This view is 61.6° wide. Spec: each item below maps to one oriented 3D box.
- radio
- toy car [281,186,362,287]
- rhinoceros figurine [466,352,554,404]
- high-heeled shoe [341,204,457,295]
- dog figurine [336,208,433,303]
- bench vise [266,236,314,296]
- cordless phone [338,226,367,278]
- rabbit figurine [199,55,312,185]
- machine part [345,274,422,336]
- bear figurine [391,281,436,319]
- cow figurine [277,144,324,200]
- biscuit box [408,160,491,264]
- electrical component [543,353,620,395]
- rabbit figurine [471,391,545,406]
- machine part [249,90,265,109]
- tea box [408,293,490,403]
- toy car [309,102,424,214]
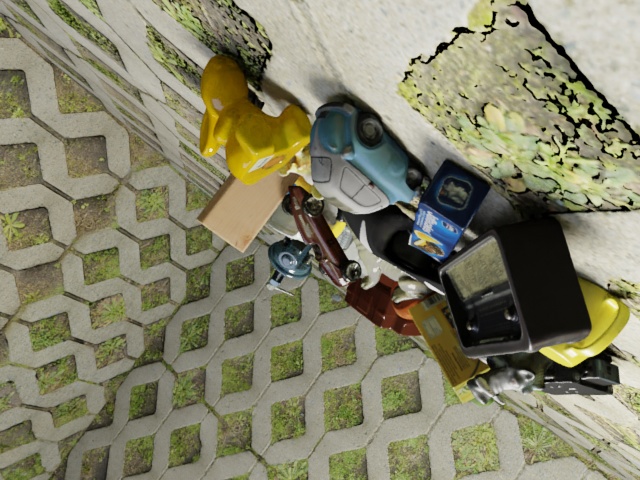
[{"bbox_3d":[0.214,0.066,0.630,0.229,0.073,0.131,96,162,-76],"label":"radio"},{"bbox_3d":[-0.002,-0.003,0.913,0.089,0.053,0.202,15,140,60],"label":"toy car"},{"bbox_3d":[0.290,0.158,0.752,0.073,0.190,0.112,43,-164,-48],"label":"rhinoceros figurine"},{"bbox_3d":[0.135,0.014,0.795,0.248,0.086,0.145,29,-171,-13],"label":"high-heeled shoe"},{"bbox_3d":[0.125,0.004,0.901,0.173,0.121,0.190,4,142,24],"label":"dog figurine"},{"bbox_3d":[-0.067,0.035,1.372,0.129,0.240,0.224,31,-145,-7],"label":"bench vise"},{"bbox_3d":[0.087,-0.010,1.085,0.147,0.089,0.184,35,155,11],"label":"cordless phone"},{"bbox_3d":[-0.111,-0.175,0.767,0.173,0.122,0.162,59,149,0],"label":"rabbit figurine"},{"bbox_3d":[0.175,0.130,1.200,0.201,0.087,0.201,9,-165,-37],"label":"machine part"},{"bbox_3d":[0.242,0.113,1.044,0.196,0.120,0.132,12,137,-21],"label":"bear figurine"},{"bbox_3d":[0.025,-0.094,0.790,0.168,0.068,0.098,34,-160,32],"label":"cow figurine"},{"bbox_3d":[0.155,-0.026,0.667,0.059,0.063,0.202,33,173,13],"label":"biscuit box"},{"bbox_3d":[0.399,0.211,0.859,0.115,0.058,0.134,18,156,-28],"label":"electrical component"},{"bbox_3d":[0.326,0.232,1.003,0.159,0.170,0.121,28,140,53],"label":"rabbit figurine"},{"bbox_3d":[-0.139,-0.224,0.877,0.139,0.039,0.084,30,165,51],"label":"machine part"},{"bbox_3d":[0.228,0.166,0.884,0.068,0.098,0.170,53,-170,-44],"label":"tea box"},{"bbox_3d":[0.043,-0.086,0.658,0.161,0.103,0.109,42,172,-26],"label":"toy car"}]
